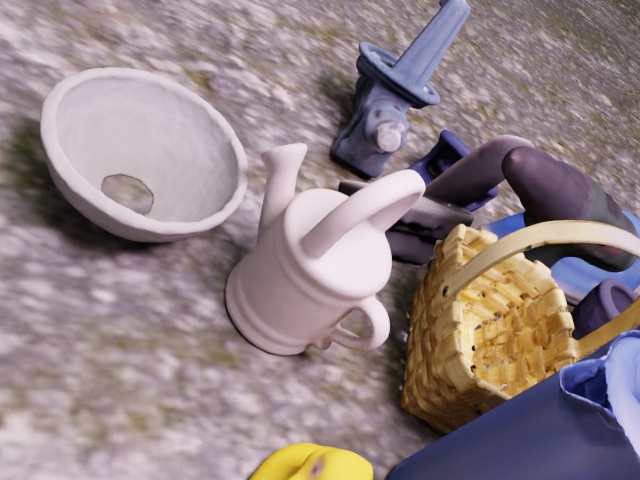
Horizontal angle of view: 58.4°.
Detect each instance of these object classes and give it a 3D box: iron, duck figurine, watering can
[{"bbox_3d":[0.355,-0.002,0.778,0.259,0.141,0.118,21,47,-24],"label":"iron"},{"bbox_3d":[0.004,0.174,0.401,0.105,0.086,0.077,-4,60,-40],"label":"duck figurine"},{"bbox_3d":[0.003,0.002,0.457,0.173,0.193,0.101,43,42,-1],"label":"watering can"}]

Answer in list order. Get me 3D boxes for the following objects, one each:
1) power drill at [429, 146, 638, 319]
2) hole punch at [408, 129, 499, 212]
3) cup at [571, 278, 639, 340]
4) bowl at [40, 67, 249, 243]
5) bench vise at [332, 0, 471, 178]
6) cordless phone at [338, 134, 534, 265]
[{"bbox_3d":[0.219,0.006,0.614,0.230,0.208,0.075,16,49,-28],"label":"power drill"},{"bbox_3d":[0.187,-0.092,0.756,0.101,0.091,0.108,-26,75,-47],"label":"hole punch"},{"bbox_3d":[0.361,0.118,0.720,0.118,0.094,0.092,49,42,5],"label":"cup"},{"bbox_3d":[-0.149,-0.059,0.477,0.168,0.074,0.167,21,46,-24],"label":"bowl"},{"bbox_3d":[0.111,-0.186,0.675,0.122,0.219,0.207,15,49,-29],"label":"bench vise"},{"bbox_3d":[0.120,-0.061,0.608,0.148,0.184,0.094,7,53,-34],"label":"cordless phone"}]
